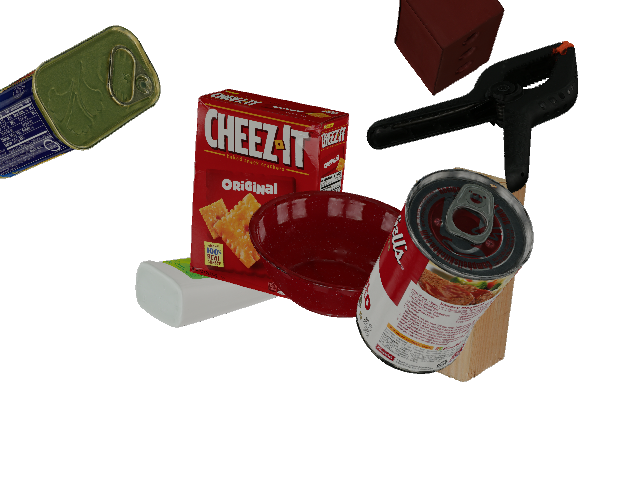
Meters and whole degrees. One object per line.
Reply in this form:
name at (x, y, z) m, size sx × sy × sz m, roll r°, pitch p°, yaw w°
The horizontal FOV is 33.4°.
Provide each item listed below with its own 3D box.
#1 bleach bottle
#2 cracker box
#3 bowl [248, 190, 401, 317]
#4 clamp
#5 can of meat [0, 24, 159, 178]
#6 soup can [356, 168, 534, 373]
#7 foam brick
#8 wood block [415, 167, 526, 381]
bleach bottle at (-0.109, 0.048, 1.390) m, size 0.250 × 0.068 × 0.103 m, roll -13°, pitch 29°, yaw -42°
cracker box at (-0.062, -0.050, 1.213) m, size 0.164 × 0.214 × 0.072 m, roll 15°, pitch 22°, yaw 25°
bowl at (0.015, 0.019, 0.925) m, size 0.162 × 0.055 × 0.162 m, roll 7°, pitch 31°, yaw -4°
clamp at (0.167, -0.113, 0.937) m, size 0.209 × 0.036 × 0.165 m, roll -33°, pitch 40°, yaw -24°
can of meat at (-0.167, -0.087, 0.685) m, size 0.084 × 0.057 × 0.102 m, roll -16°, pitch 20°, yaw 37°
soup can at (0.064, 0.019, 0.573) m, size 0.068 × 0.068 × 0.102 m, roll 0°, pitch -35°, yaw -16°
foam brick at (0.088, -0.149, 0.743) m, size 0.053 × 0.051 × 0.078 m, roll -32°, pitch -14°, yaw -7°
wood block at (0.155, 0.035, 1.167) m, size 0.090 × 0.206 × 0.090 m, roll 18°, pitch 24°, yaw 35°
